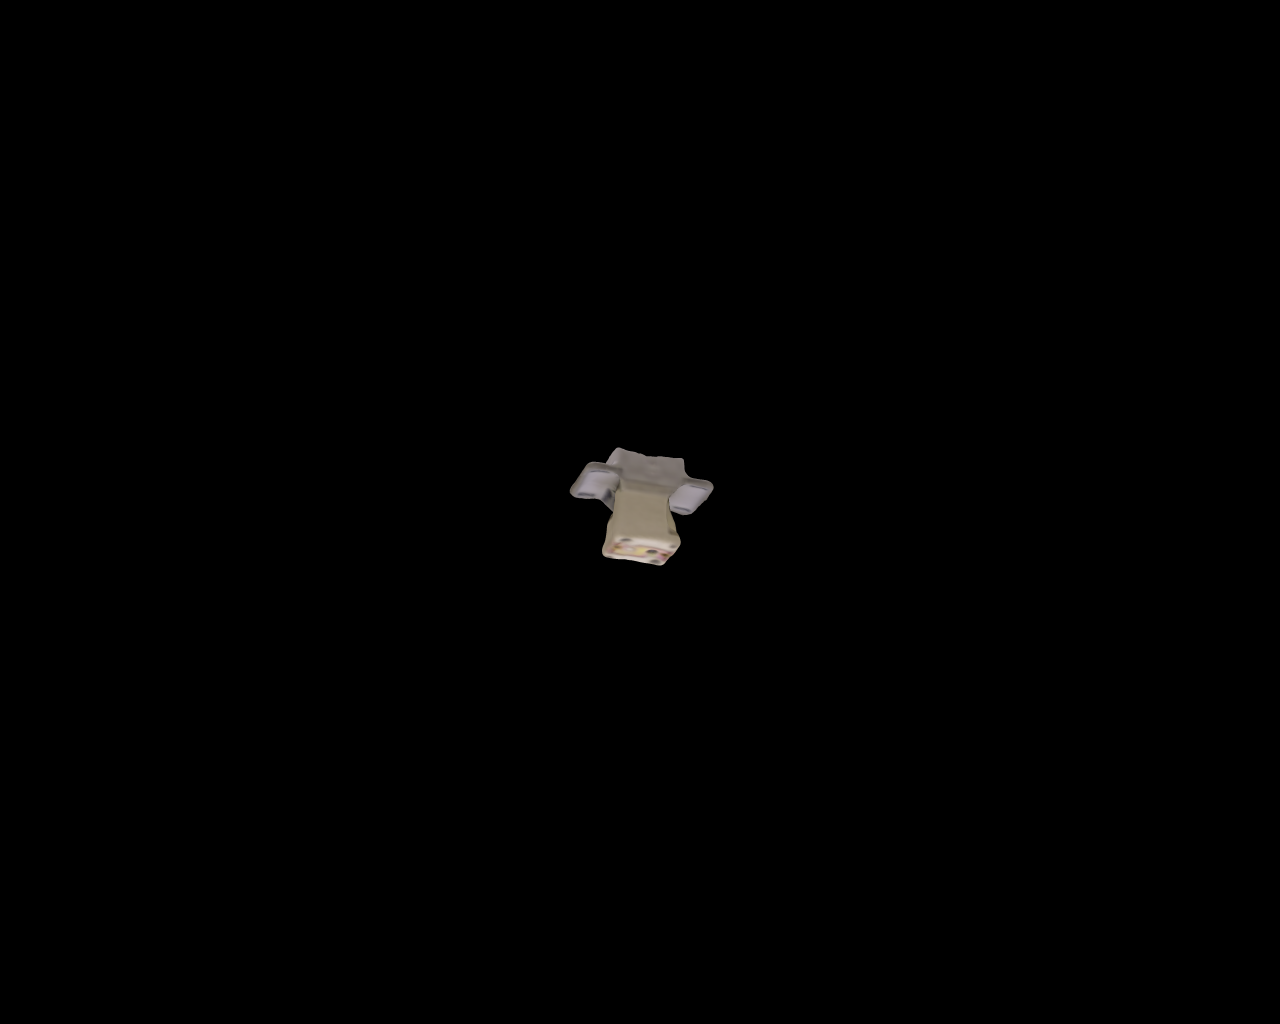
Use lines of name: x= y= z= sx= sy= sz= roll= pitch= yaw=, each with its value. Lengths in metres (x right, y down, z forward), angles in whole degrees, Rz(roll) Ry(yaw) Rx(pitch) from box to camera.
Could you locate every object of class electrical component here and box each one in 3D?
electrical component: x=0.001 y=-0.003 z=0.650 sx=0.081 sy=0.064 sz=0.042 roll=8 pitch=-28 yaw=-16
